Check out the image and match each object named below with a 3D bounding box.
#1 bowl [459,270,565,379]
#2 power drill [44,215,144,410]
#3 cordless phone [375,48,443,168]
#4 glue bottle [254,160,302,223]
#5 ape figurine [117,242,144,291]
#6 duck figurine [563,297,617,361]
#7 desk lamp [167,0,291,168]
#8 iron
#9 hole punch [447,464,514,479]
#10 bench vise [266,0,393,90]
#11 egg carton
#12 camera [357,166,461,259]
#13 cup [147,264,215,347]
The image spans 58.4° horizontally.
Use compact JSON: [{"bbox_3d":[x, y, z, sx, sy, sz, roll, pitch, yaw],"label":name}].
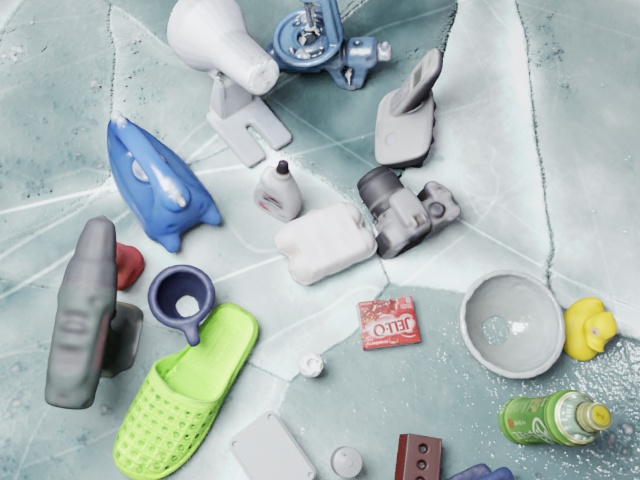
[{"bbox_3d":[0.286,0.135,0.890,0.167,0.074,0.167,2,71,-7],"label":"bowl"},{"bbox_3d":[-0.292,0.105,0.752,0.075,0.208,0.229,7,71,-5],"label":"power drill"},{"bbox_3d":[0.151,-0.209,0.929,0.094,0.185,0.147,5,71,-5],"label":"cordless phone"},{"bbox_3d":[-0.061,-0.080,0.864,0.078,0.173,0.037,27,70,2],"label":"glue bottle"},{"bbox_3d":[-0.300,0.032,0.837,0.076,0.092,0.078,-13,74,-11],"label":"ape figurine"},{"bbox_3d":[0.433,0.136,0.904,0.077,0.086,0.105,23,70,1],"label":"duck figurine"},{"bbox_3d":[-0.131,-0.254,0.891,0.118,0.213,0.203,-38,80,-17],"label":"desk lamp"},{"bbox_3d":[-0.262,-0.115,0.865,0.119,0.141,0.258,-36,79,-17],"label":"iron"},{"bbox_3d":[0.228,0.374,0.793,0.109,0.091,0.101,-22,76,-14],"label":"hole punch"},{"bbox_3d":[0.018,-0.350,0.940,0.207,0.219,0.121,-9,73,-10],"label":"bench vise"},{"bbox_3d":[0.008,0.003,0.900,0.150,0.069,0.107,-24,76,-15],"label":"egg carton"},{"bbox_3d":[0.134,-0.061,0.922,0.143,0.101,0.136,-29,77,-16],"label":"camera"},{"bbox_3d":[-0.191,0.102,0.827,0.092,0.095,0.117,-17,74,-13],"label":"cup"}]
